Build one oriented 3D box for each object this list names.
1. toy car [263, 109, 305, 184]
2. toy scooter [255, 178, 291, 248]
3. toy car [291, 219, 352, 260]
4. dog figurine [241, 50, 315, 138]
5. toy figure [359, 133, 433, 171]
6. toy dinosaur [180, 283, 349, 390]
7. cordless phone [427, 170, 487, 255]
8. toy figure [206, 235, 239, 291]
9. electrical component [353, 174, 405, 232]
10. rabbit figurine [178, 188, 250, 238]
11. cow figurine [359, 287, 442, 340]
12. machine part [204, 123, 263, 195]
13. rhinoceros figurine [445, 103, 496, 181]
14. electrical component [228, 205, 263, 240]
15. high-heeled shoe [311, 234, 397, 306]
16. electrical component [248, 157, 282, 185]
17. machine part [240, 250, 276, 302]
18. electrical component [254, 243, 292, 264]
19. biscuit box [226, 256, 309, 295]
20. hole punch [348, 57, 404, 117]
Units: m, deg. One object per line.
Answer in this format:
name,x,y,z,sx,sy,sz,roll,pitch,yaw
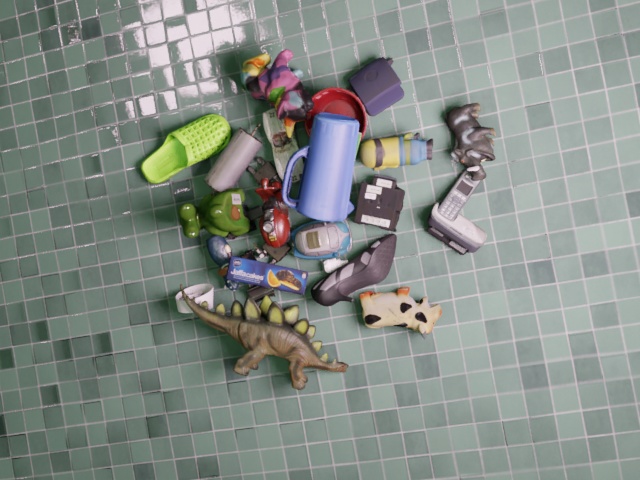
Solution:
toy car,-0.092,-0.244,1.388,0.074,0.056,0.201,-18,87,9
toy scooter,-0.119,-0.078,1.327,0.075,0.135,0.184,-7,65,10
toy car,-0.003,-0.004,1.352,0.162,0.103,0.109,-9,88,8
dog figurine,-0.108,-0.352,1.319,0.192,0.108,0.219,-9,58,12
toy figure,0.188,-0.220,1.324,0.180,0.089,0.082,0,83,12
toy dinosaur,-0.145,0.243,1.359,0.471,0.105,0.198,18,90,-6
cordless phone,0.359,-0.069,1.308,0.147,0.088,0.184,35,77,8
toy figure,-0.248,0.059,1.416,0.058,0.064,0.154,-26,91,-28
electrical component,0.152,-0.095,1.347,0.115,0.058,0.134,14,92,7
rabbit figurine,-0.284,-0.050,1.342,0.170,0.159,0.121,-11,98,26
cow figurine,0.201,0.180,1.326,0.195,0.085,0.127,-6,92,13
machine part,-0.227,-0.204,1.401,0.079,0.079,0.243,35,96,8
rhinoceros figurine,0.363,-0.236,1.291,0.112,0.073,0.190,-19,80,5
electrical component,-0.199,-0.056,1.411,0.119,0.048,0.075,-28,86,8
high-heeled shoe,0.085,0.072,1.358,0.249,0.145,0.086,-49,125,-24
electrical component,-0.143,-0.171,1.414,0.063,0.021,0.094,-44,84,8
machine part,-0.173,0.094,1.413,0.084,0.039,0.138,-21,88,13
electrical component,-0.122,0.017,1.400,0.102,0.045,0.078,-42,82,7
biscuit box,-0.135,0.090,1.362,0.203,0.059,0.062,12,82,-8
hole punch,0.138,-0.386,1.334,0.142,0.092,0.116,-33,81,12
